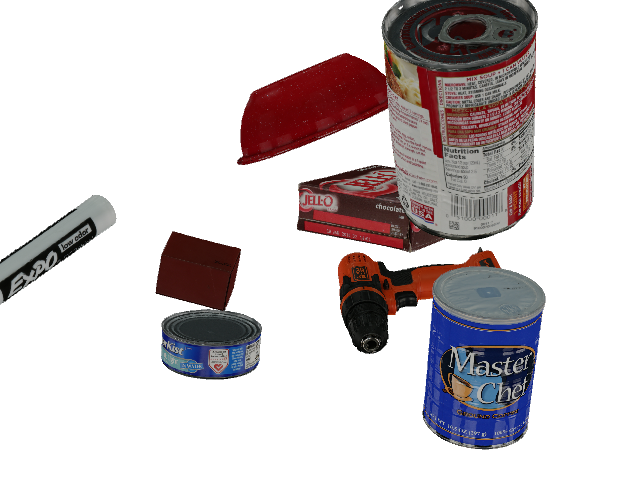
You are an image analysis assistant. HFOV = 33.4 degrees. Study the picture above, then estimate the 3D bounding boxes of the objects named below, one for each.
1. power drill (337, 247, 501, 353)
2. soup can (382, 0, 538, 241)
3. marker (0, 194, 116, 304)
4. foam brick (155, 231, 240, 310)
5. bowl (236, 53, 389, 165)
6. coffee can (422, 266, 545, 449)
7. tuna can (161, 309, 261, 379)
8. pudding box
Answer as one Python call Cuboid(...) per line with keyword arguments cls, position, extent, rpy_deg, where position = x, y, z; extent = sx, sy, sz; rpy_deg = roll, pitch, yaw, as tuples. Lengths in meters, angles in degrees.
Cuboid(cls="power drill", position=(0.114, 0.065, 1.199), extent=(0.187, 0.057, 0.184), rpy_deg=(-2, 28, -3))
Cuboid(cls="soup can", position=(0.067, -0.058, 0.498), extent=(0.068, 0.102, 0.068), rpy_deg=(-6, 42, 5))
Cuboid(cls="marker", position=(-0.150, 0.014, 0.532), extent=(0.020, 0.020, 0.120), rpy_deg=(0, 31, 42))
Cuboid(cls="foam brick", position=(-0.130, 0.033, 1.133), extent=(0.078, 0.051, 0.053), rpy_deg=(15, 31, 1))
Cuboid(cls="bowl", position=(-0.009, -0.122, 0.936), extent=(0.162, 0.055, 0.162), rpy_deg=(-22, 10, 4))
Cuboid(cls="coffee can", position=(0.152, 0.109, 1.004), extent=(0.103, 0.140, 0.103), rpy_deg=(1, 25, -1))
Cuboid(cls="tuna can", position=(-0.094, 0.088, 0.914), extent=(0.086, 0.034, 0.086), rpy_deg=(4, 15, -1))
Cuboid(cls="pudding box", position=(0.049, -0.025, 0.752), extent=(0.090, 0.039, 0.113), rpy_deg=(12, 14, 29))
